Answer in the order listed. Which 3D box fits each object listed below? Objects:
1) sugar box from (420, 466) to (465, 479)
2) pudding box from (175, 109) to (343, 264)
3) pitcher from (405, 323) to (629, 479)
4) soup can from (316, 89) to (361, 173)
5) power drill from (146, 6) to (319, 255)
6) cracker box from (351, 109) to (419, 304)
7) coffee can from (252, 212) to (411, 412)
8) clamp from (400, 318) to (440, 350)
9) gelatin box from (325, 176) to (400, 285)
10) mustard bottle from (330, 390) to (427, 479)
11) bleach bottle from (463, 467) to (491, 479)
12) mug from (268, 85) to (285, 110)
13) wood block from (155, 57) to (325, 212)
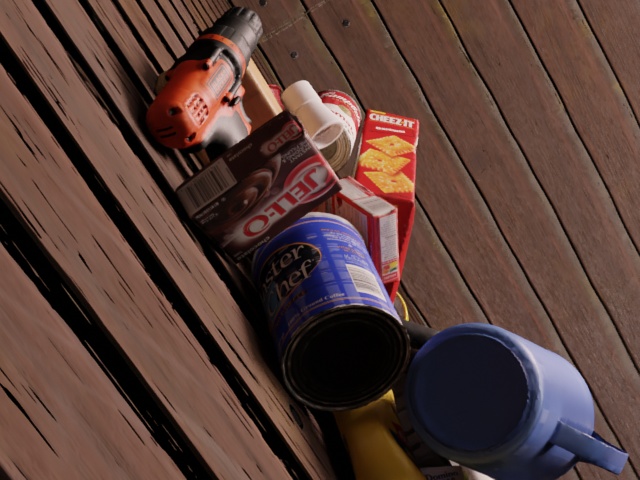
[{"bbox_3d":[0.109,0.263,0.842,0.176,0.048,0.093,-113,-158,-70],"label":"sugar box"},{"bbox_3d":[-0.047,-0.041,0.853,0.039,0.113,0.090,59,4,34],"label":"pudding box"},{"bbox_3d":[0.163,0.144,0.905,0.242,0.149,0.145,33,39,-66],"label":"pitcher"},{"bbox_3d":[0.006,-0.117,1.161,0.068,0.069,0.102,58,19,-16],"label":"soup can"},{"bbox_3d":[-0.065,-0.095,0.947,0.187,0.057,0.184,57,40,-28],"label":"power drill"},{"bbox_3d":[0.061,-0.026,1.173,0.213,0.072,0.164,-76,178,-60],"label":"cracker box"},{"bbox_3d":[0.006,0.056,0.869,0.102,0.103,0.140,56,7,-34],"label":"coffee can"},{"bbox_3d":[0.020,0.086,0.987,0.171,0.120,0.039,37,20,1],"label":"clamp"},{"bbox_3d":[0.038,-0.008,0.966,0.089,0.030,0.073,38,-41,53],"label":"gelatin box"},{"bbox_3d":[0.050,0.176,0.858,0.192,0.058,0.096,-111,178,-58],"label":"mustard bottle"},{"bbox_3d":[0.150,0.259,1.244,0.067,0.103,0.251,-25,92,-45],"label":"bleach bottle"},{"bbox_3d":[-0.074,-0.113,1.210,0.081,0.093,0.117,65,-29,10],"label":"mug"},{"bbox_3d":[-0.068,-0.092,1.063,0.206,0.091,0.090,58,6,-19],"label":"wood block"}]
